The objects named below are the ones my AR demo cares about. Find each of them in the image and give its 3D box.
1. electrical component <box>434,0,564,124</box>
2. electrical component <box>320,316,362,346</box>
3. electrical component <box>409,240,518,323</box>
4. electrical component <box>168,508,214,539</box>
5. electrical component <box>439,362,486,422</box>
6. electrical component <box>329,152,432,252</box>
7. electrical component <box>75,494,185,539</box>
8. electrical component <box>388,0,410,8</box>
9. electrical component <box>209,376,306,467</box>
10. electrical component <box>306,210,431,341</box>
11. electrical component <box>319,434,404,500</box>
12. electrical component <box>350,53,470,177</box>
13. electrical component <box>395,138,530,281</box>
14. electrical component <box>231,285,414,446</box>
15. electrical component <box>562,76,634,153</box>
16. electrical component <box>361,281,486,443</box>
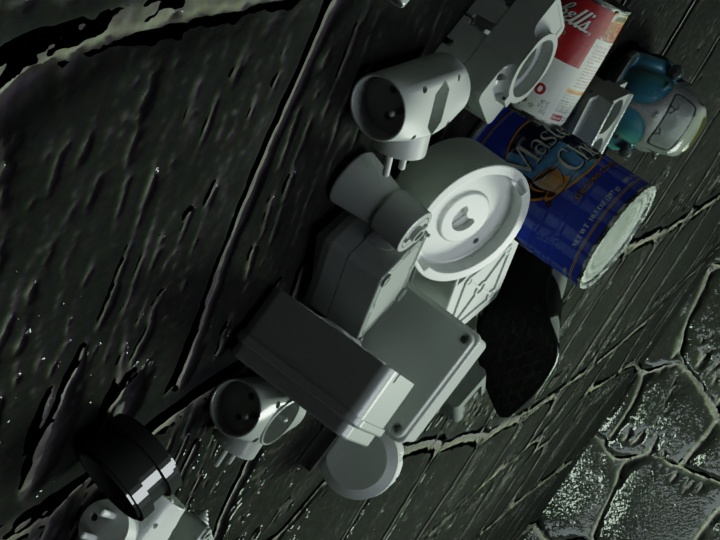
[{"bbox_3d":[0.099,-0.154,0.752,0.089,0.056,0.050,-52,159,-2],"label":"electrical component"},{"bbox_3d":[-0.028,0.065,0.842,0.055,0.055,0.047,-54,163,5],"label":"electrical component"},{"bbox_3d":[0.088,0.001,0.977,0.109,0.056,0.108,-36,154,-37],"label":"electrical component"},{"bbox_3d":[-0.154,0.215,0.816,0.096,0.061,0.061,-52,161,-26],"label":"electrical component"},{"bbox_3d":[0.076,0.098,1.060,0.050,0.089,0.055,-47,159,-16],"label":"electrical component"},{"bbox_3d":[0.017,-0.044,0.737,0.044,0.065,0.044,-43,164,-15],"label":"electrical component"},{"bbox_3d":[-0.169,0.179,0.743,0.077,0.043,0.079,-50,159,-7],"label":"electrical component"},{"bbox_3d":[0.038,-0.176,0.606,0.062,0.043,0.043,-49,159,-6],"label":"electrical component"},{"bbox_3d":[-0.085,0.117,0.817,0.079,0.044,0.077,-57,159,10],"label":"electrical component"},{"bbox_3d":[0.000,0.000,0.790,0.062,0.061,0.096,-45,165,-36],"label":"electrical component"},{"bbox_3d":[0.003,0.185,1.063,0.080,0.080,0.051,-54,165,3],"label":"electrical component"},{"bbox_3d":[0.030,-0.098,0.707,0.077,0.043,0.079,-28,140,-47],"label":"electrical component"},{"bbox_3d":[0.070,-0.052,0.836,0.108,0.060,0.108,-21,138,-21],"label":"electrical component"},{"bbox_3d":[-0.027,0.070,0.768,0.057,0.113,0.078,-54,159,-3],"label":"electrical component"},{"bbox_3d":[0.188,-0.120,0.982,0.079,0.063,0.121,-28,148,-48],"label":"electrical component"},{"bbox_3d":[0.030,0.069,0.892,0.108,0.109,0.056,-53,162,1],"label":"electrical component"}]
